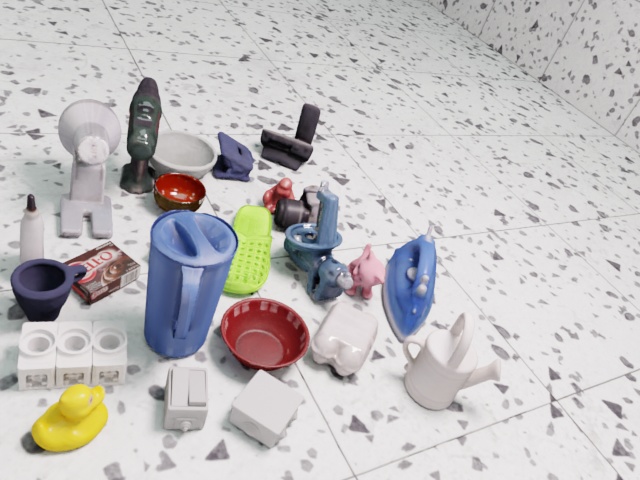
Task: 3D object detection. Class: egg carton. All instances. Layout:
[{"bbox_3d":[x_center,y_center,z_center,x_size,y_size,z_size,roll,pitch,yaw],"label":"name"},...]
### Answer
[{"bbox_3d":[0.048,0.184,1.080,0.107,0.069,0.150,26,37,6],"label":"egg carton"}]

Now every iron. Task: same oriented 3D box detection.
[{"bbox_3d":[0.208,0.084,1.222,0.118,0.141,0.258,19,37,-2],"label":"iron"}]

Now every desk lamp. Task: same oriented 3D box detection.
[{"bbox_3d":[-0.454,-0.147,1.135,0.118,0.213,0.202,0,41,-25],"label":"desk lamp"}]

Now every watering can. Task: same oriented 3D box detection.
[{"bbox_3d":[0.240,0.211,1.034,0.173,0.194,0.101,9,38,-15],"label":"watering can"}]

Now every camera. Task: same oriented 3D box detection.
[{"bbox_3d":[-0.034,-0.074,1.338,0.137,0.101,0.143,9,38,-16],"label":"camera"}]

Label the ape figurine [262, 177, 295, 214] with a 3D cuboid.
[{"bbox_3d":[-0.091,-0.109,1.362,0.077,0.092,0.076,27,37,9],"label":"ape figurine"}]

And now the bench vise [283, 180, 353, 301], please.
[{"bbox_3d":[0.018,0.000,1.171,0.207,0.220,0.122,38,40,22],"label":"bench vise"}]

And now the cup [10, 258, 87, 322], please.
[{"bbox_3d":[-0.444,0.088,0.945,0.118,0.095,0.091,-22,53,-42],"label":"cup"}]

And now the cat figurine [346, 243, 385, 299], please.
[{"bbox_3d":[0.101,0.061,1.219,0.067,0.118,0.127,14,37,-9],"label":"cat figurine"}]

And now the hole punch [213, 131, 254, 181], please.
[{"bbox_3d":[-0.214,-0.211,1.433,0.101,0.091,0.108,4,40,-21],"label":"hole punch"}]

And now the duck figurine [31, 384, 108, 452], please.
[{"bbox_3d":[-0.349,0.241,0.805,0.105,0.086,0.077,-19,52,-40],"label":"duck figurine"}]

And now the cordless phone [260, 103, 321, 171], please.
[{"bbox_3d":[-0.077,-0.294,1.524,0.147,0.185,0.094,18,37,-4],"label":"cordless phone"}]

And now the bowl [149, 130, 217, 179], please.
[{"bbox_3d":[-0.332,-0.188,1.361,0.167,0.075,0.167,13,37,-10],"label":"bowl"}]

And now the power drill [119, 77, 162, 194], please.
[{"bbox_3d":[-0.392,-0.220,1.261,0.076,0.208,0.229,6,39,-19],"label":"power drill"}]

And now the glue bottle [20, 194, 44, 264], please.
[{"bbox_3d":[-0.491,-0.009,0.978,0.037,0.173,0.078,1,41,-24],"label":"glue bottle"}]
